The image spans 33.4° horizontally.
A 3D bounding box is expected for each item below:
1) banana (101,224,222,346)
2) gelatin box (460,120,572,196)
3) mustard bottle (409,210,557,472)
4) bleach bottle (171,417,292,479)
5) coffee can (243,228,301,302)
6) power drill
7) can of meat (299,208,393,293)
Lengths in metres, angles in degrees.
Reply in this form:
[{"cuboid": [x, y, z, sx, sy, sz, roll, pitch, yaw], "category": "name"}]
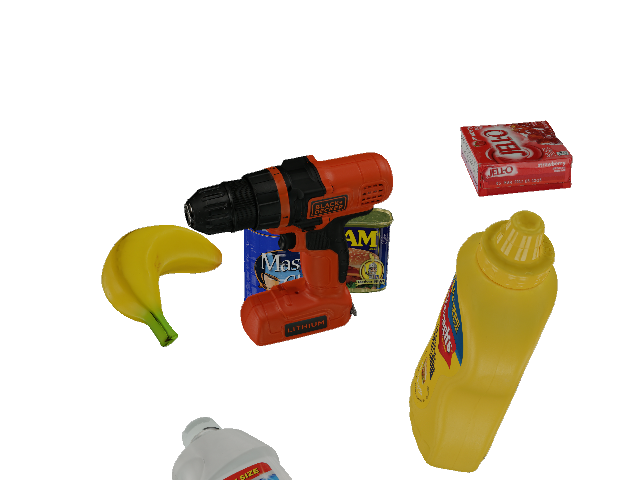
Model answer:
[{"cuboid": [-0.115, 0.021, 0.757, 0.037, 0.069, 0.197, -37, 9, 14], "category": "banana"}, {"cuboid": [0.155, -0.067, 0.853, 0.073, 0.030, 0.089, -4, 25, 0], "category": "gelatin box"}, {"cuboid": [0.098, 0.052, 0.632, 0.058, 0.096, 0.192, 11, -41, -1], "category": "mustard bottle"}, {"cuboid": [-0.049, 0.208, 0.722, 0.102, 0.068, 0.251, -16, 34, -19], "category": "bleach bottle"}, {"cuboid": [-0.050, 0.026, 1.393, 0.103, 0.140, 0.103, 1, 25, -1], "category": "coffee can"}, {"cuboid": [-0.031, 0.010, 0.949, 0.184, 0.188, 0.057, -11, 47, -17], "category": "power drill"}, {"cuboid": [0.026, 0.011, 1.178, 0.102, 0.084, 0.057, 2, 18, -2], "category": "can of meat"}]
